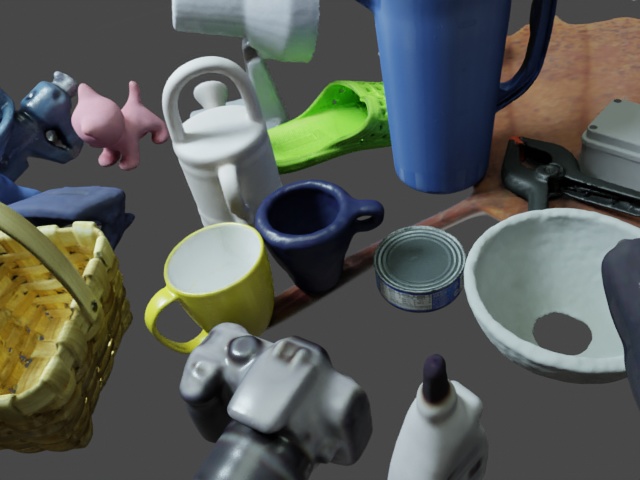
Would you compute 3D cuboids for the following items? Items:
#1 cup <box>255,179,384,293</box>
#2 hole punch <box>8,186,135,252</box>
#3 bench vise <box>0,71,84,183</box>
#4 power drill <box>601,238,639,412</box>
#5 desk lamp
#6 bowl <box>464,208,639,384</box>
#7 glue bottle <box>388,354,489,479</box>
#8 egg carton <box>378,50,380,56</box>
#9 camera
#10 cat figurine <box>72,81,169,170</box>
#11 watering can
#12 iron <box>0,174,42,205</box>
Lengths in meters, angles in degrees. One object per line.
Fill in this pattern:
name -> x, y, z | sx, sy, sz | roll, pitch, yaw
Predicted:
cup -> 0.005, 0.002, 0.547 | 0.117, 0.095, 0.091 | -7, 44, 4
hole punch -> -0.281, -0.030, 0.643 | 0.108, 0.091, 0.101 | 1, 45, 13
bench vise -> -0.423, -0.176, 0.728 | 0.121, 0.220, 0.208 | 11, 48, 22
power drill -> 0.190, 0.141, 0.284 | 0.075, 0.209, 0.229 | -13, 44, -1
desk lamp -> -0.090, -0.233, 0.722 | 0.203, 0.214, 0.117 | -15, 44, -4
bowl -> 0.201, 0.054, 0.467 | 0.167, 0.075, 0.167 | -6, 44, 6
glue bottle -> 0.073, 0.123, 0.353 | 0.078, 0.173, 0.037 | -38, 49, -24
egg carton -> 0.166, -0.275, 0.816 | 0.150, 0.069, 0.107 | -31, 47, -19
camera -> -0.051, 0.139, 0.414 | 0.142, 0.101, 0.137 | 16, 50, 26
cat figurine -> -0.270, -0.157, 0.752 | 0.067, 0.118, 0.128 | 13, 49, 24
watering can -> -0.106, -0.105, 0.608 | 0.101, 0.194, 0.172 | -32, 47, -19
iron -> -0.460, -0.027, 0.640 | 0.258, 0.142, 0.118 | -10, 44, 1
